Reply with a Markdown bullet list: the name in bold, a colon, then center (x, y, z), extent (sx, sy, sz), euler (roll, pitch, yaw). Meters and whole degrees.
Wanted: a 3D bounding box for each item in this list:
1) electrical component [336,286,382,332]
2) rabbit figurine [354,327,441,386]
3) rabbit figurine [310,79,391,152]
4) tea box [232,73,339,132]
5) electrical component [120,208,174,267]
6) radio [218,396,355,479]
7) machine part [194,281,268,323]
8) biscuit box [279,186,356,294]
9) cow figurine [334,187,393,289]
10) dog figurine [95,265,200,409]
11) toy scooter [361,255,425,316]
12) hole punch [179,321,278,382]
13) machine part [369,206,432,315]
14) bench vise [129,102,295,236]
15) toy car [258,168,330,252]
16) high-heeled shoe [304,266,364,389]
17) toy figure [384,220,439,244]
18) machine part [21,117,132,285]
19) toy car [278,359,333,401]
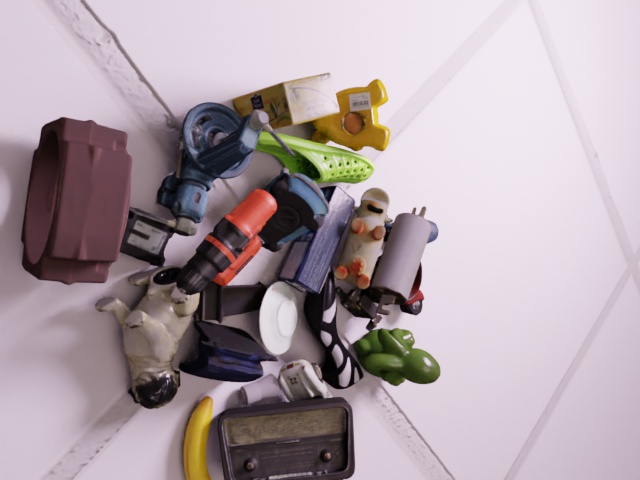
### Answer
- **electrical component**: center (0.077, 0.137, 1.069), extent (0.102, 0.078, 0.045), euler (49, 59, -30)
- **rabbit figurine**: center (0.161, 0.230, 1.082), extent (0.159, 0.170, 0.121), euler (32, 75, -34)
- **rabbit figurine**: center (0.053, -0.216, 0.989), extent (0.162, 0.173, 0.121), euler (-14, 105, 12)
- **tea box**: center (-0.060, -0.221, 0.884), extent (0.098, 0.170, 0.068), euler (-23, 107, -30)
- **electrical component**: center (-0.285, -0.011, 0.818), extent (0.119, 0.048, 0.075), euler (23, 81, -34)
- **radio**: center (-0.056, 0.350, 0.927), extent (0.230, 0.073, 0.131), euler (-4, 83, -5)
- **machine part**: center (-0.150, 0.100, 0.932), extent (0.139, 0.039, 0.084), euler (2, 88, -34)
- **biscuit box**: center (-0.002, -0.003, 1.001), extent (0.062, 0.059, 0.202), euler (36, 68, -32)
- **cow figurine**: center (0.089, -0.007, 1.039), extent (0.086, 0.127, 0.194), euler (17, 89, 5)
- **dog figurine**: center (-0.241, 0.151, 0.848), extent (0.172, 0.121, 0.190), euler (-31, 128, -31)
- **toy scooter**: center (0.164, 0.078, 1.130), extent (0.183, 0.075, 0.135), euler (21, 83, -38)
- **hole punch**: center (-0.160, 0.199, 0.891), extent (0.142, 0.116, 0.092), euler (24, 88, -34)
- **machine part**: center (0.157, 0.035, 1.045), extent (0.079, 0.079, 0.243), euler (38, 64, -32)
- **bench vise**: center (-0.157, -0.120, 0.795), extent (0.128, 0.241, 0.223), euler (37, 58, -29)
- **toy car**: center (-0.057, -0.058, 0.936), extent (0.109, 0.161, 0.103), euler (44, 31, -16)
- **high-heeled shoe**: center (0.042, 0.173, 1.042), extent (0.145, 0.086, 0.248), euler (6, 102, -27)
- **toy figure**: center (0.184, -0.014, 1.146), extent (0.154, 0.064, 0.057), euler (-3, 133, -31)
- **machine part**: center (-0.318, -0.049, 0.697), extent (0.087, 0.201, 0.201), euler (10, 88, -38)
- **toy car**: center (-0.010, 0.305, 1.016), extent (0.073, 0.056, 0.201), euler (-23, 116, 10)
